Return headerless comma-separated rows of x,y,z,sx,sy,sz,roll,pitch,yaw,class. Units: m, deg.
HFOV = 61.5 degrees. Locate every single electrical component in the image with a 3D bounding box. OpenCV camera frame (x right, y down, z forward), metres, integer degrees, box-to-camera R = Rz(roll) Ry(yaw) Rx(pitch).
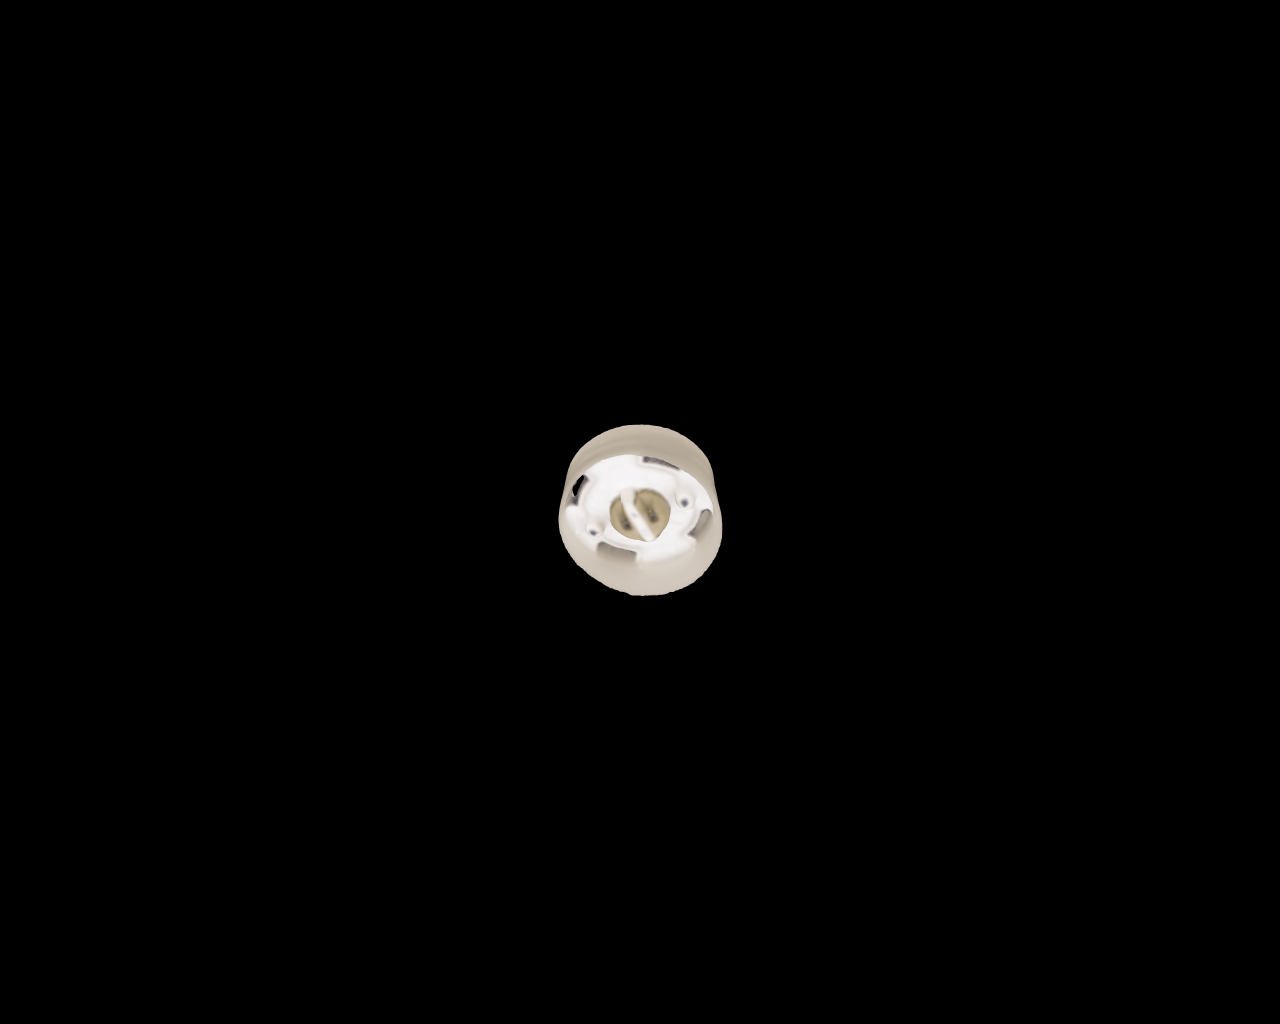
0.001,-0.003,0.650,0.099,0.099,0.064,0,44,0,electrical component
